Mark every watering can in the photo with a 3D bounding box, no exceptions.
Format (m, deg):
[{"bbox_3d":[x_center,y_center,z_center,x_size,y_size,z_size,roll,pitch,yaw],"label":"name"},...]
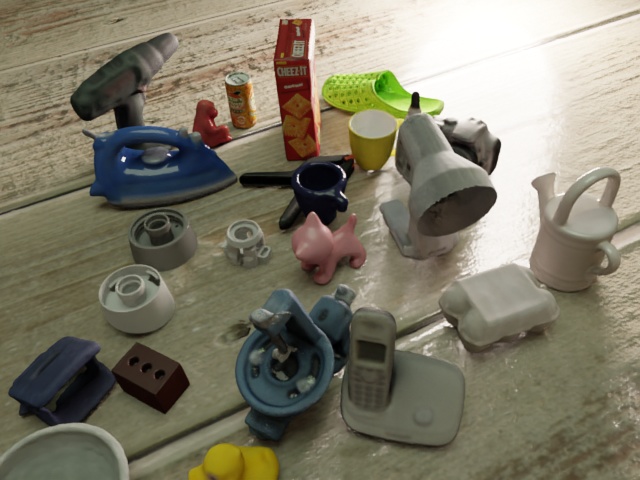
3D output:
[{"bbox_3d":[0.365,-0.029,0.823,0.101,0.194,0.172,-35,53,-27],"label":"watering can"}]

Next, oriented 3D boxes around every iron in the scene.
[{"bbox_3d":[-0.286,-0.150,1.024,0.258,0.141,0.118,-6,45,-2],"label":"iron"}]

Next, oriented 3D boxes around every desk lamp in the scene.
[{"bbox_3d":[0.164,-0.068,0.862,0.118,0.214,0.203,-14,46,-10],"label":"desk lamp"}]

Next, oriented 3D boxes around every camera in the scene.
[{"bbox_3d":[0.235,-0.157,1.025,0.142,0.101,0.137,25,52,26],"label":"camera"}]

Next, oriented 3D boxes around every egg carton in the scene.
[{"bbox_3d":[0.248,0.093,0.799,0.150,0.069,0.107,-17,47,-13],"label":"egg carton"}]

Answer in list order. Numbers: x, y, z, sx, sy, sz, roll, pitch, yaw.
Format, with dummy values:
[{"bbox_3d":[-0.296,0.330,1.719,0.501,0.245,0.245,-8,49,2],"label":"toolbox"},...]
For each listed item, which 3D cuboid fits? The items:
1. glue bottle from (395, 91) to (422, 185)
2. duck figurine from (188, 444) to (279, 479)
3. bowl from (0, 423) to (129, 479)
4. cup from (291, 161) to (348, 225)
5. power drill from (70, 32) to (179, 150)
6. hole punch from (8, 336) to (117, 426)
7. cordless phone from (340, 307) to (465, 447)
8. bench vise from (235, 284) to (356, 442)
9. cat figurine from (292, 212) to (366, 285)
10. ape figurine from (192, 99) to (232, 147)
[{"bbox_3d":[0.163,-0.182,1.004,0.037,0.173,0.078,-17,47,-13],"label":"glue bottle"},{"bbox_3d":[-0.099,0.259,0.645,0.105,0.086,0.077,-19,47,-15],"label":"duck figurine"},{"bbox_3d":[-0.285,0.295,0.631,0.167,0.075,0.167,-2,45,2],"label":"bowl"},{"bbox_3d":[0.009,-0.063,0.951,0.092,0.095,0.117,-30,51,-23],"label":"cup"},{"bbox_3d":[-0.347,-0.261,1.091,0.075,0.209,0.230,32,55,31],"label":"power drill"},{"bbox_3d":[-0.339,0.177,0.739,0.100,0.091,0.109,20,50,22],"label":"hole punch"},{"bbox_3d":[0.097,0.155,0.666,0.147,0.185,0.094,5,46,9],"label":"cordless phone"},{"bbox_3d":[-0.033,0.111,0.693,0.121,0.220,0.207,10,47,13],"label":"bench vise"},{"bbox_3d":[0.008,0.003,0.870,0.128,0.118,0.067,-28,50,-22],"label":"cat figurine"},{"bbox_3d":[-0.221,-0.237,1.141,0.076,0.092,0.077,-19,47,-14],"label":"ape figurine"}]
